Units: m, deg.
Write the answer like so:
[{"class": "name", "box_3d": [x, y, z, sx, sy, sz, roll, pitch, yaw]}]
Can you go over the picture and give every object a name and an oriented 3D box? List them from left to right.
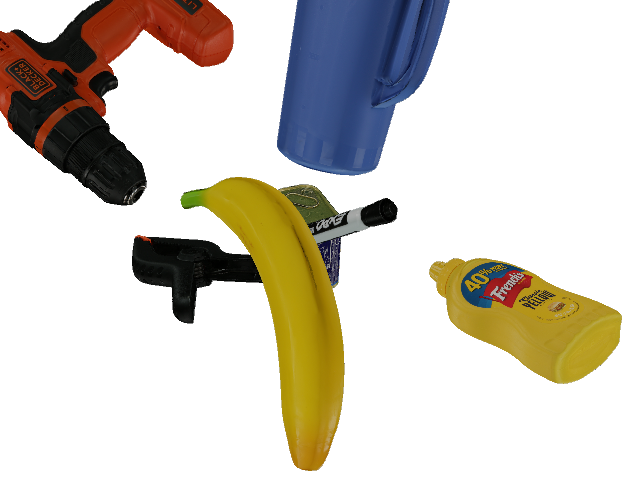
[{"class": "power drill", "box_3d": [-0.157, -0.130, 0.830, 0.187, 0.184, 0.057, -41, -13, -32]}, {"class": "clamp", "box_3d": [-0.126, 0.030, 1.037, 0.210, 0.036, 0.164, 13, 21, 40]}, {"class": "banana", "box_3d": [-0.022, 0.032, 0.618, 0.037, 0.198, 0.070, 3, -39, -41]}, {"class": "can of meat", "box_3d": [-0.016, -0.001, 1.216, 0.057, 0.084, 0.102, -13, 39, -21]}, {"class": "marker", "box_3d": [0.015, -0.011, 0.830, 0.020, 0.020, 0.121, 0, -11, -41]}, {"class": "pitcher", "box_3d": [0.037, -0.190, 1.058, 0.145, 0.243, 0.149, 12, 18, -1]}, {"class": "mustard bottle", "box_3d": [0.176, 0.062, 0.998, 0.096, 0.058, 0.192, -27, 37, -32]}]
